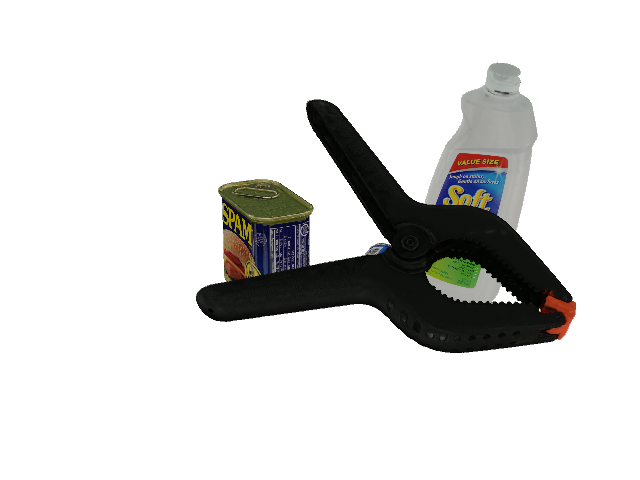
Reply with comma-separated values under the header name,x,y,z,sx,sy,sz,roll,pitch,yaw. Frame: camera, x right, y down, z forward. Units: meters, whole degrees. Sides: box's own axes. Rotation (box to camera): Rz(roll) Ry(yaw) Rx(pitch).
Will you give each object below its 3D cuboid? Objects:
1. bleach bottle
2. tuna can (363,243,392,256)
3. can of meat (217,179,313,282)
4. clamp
name,x,y,z,sx,sy,sz,roll,pitch,yaw
bleach bottle,0.149,-0.056,1.040,0.103,0.251,0.068,22,38,21
tuna can,0.080,0.046,1.217,0.086,0.086,0.033,0,38,51
can of meat,-0.047,0.003,0.909,0.057,0.084,0.102,-10,23,-24
clamp,0.042,0.016,0.628,0.210,0.164,0.036,28,-25,15
